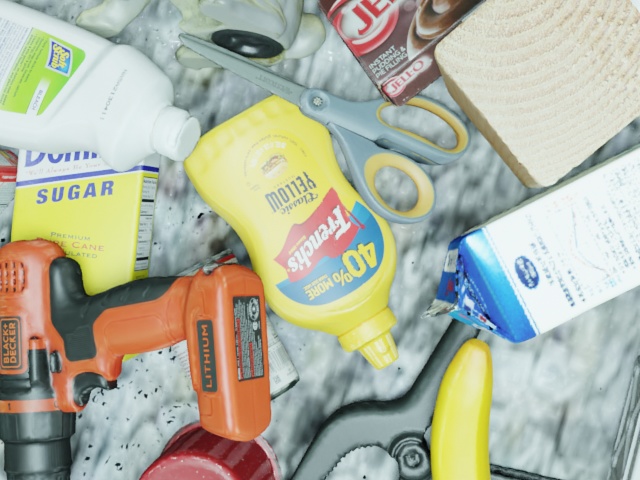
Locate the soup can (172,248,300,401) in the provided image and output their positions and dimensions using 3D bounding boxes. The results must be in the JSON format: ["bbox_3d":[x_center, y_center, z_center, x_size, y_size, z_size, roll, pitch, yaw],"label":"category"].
[{"bbox_3d":[-0.066,0.066,0.720,0.068,0.068,0.102,-29,89,9],"label":"soup can"}]

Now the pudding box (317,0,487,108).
[{"bbox_3d":[0.066,-0.153,0.685,0.113,0.039,0.090,-36,56,7],"label":"pudding box"}]

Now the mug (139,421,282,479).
[{"bbox_3d":[-0.079,0.186,0.720,0.093,0.081,0.117,6,94,8],"label":"mug"}]

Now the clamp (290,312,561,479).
[{"bbox_3d":[0.072,0.150,0.718,0.210,0.036,0.164,-33,87,5],"label":"clamp"}]

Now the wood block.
[{"bbox_3d":[0.130,-0.090,0.611,0.090,0.206,0.091,-39,87,8],"label":"wood block"}]

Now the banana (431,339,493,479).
[{"bbox_3d":[0.104,0.162,0.672,0.070,0.037,0.198,-19,87,29],"label":"banana"}]

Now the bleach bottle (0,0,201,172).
[{"bbox_3d":[-0.194,-0.098,0.692,0.251,0.068,0.102,22,89,18],"label":"bleach bottle"}]

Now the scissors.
[{"bbox_3d":[0.002,-0.068,0.686,0.201,0.016,0.096,10,77,-15],"label":"scissors"}]

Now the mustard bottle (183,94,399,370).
[{"bbox_3d":[-0.005,0.001,0.710,0.096,0.058,0.191,-31,89,-11],"label":"mustard bottle"}]

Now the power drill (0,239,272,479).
[{"bbox_3d":[-0.125,0.087,0.668,0.188,0.057,0.184,-4,89,23],"label":"power drill"}]

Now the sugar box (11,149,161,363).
[{"bbox_3d":[-0.165,-0.009,0.743,0.093,0.048,0.176,6,95,9],"label":"sugar box"}]

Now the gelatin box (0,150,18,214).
[{"bbox_3d":[-0.251,-0.024,0.741,0.030,0.073,0.089,43,99,6],"label":"gelatin box"}]
